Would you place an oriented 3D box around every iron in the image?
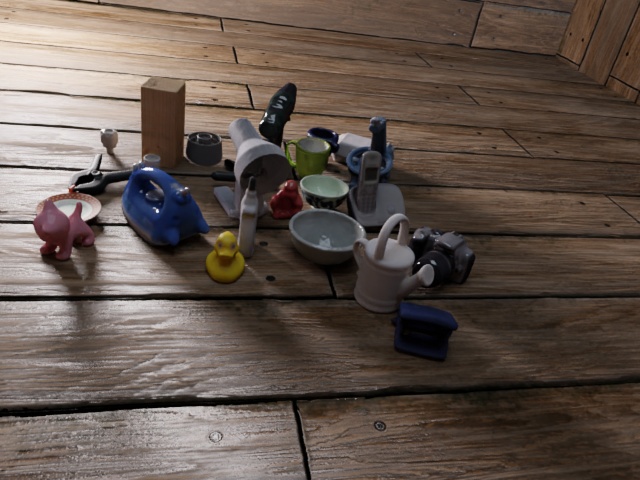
[{"bbox_3d":[-0.349,-0.094,1.218,0.257,0.141,0.119,32,38,30],"label":"iron"}]

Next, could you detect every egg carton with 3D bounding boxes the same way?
[{"bbox_3d":[0.108,-0.259,1.677,0.150,0.069,0.107,17,33,10],"label":"egg carton"}]

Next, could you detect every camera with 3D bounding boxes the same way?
[{"bbox_3d":[0.244,0.036,1.228,0.142,0.101,0.137,29,37,27],"label":"camera"}]

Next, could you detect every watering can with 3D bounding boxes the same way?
[{"bbox_3d":[0.138,0.040,1.102,0.172,0.194,0.101,19,33,13],"label":"watering can"}]

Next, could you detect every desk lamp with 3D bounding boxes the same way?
[{"bbox_3d":[-0.162,-0.153,1.297,0.118,0.213,0.202,-10,38,-29],"label":"desk lamp"}]

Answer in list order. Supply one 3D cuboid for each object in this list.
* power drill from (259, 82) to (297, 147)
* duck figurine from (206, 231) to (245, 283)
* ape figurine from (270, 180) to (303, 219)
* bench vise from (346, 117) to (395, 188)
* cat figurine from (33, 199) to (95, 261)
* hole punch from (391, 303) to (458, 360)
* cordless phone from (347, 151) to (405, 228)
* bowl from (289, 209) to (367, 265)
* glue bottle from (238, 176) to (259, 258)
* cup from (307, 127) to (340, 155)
[{"bbox_3d":[-0.114,-0.295,1.537,0.075,0.208,0.229,13,32,4],"label":"power drill"},{"bbox_3d":[-0.186,0.022,1.136,0.077,0.086,0.104,5,33,-8],"label":"duck figurine"},{"bbox_3d":[-0.074,-0.099,1.353,0.077,0.092,0.076,20,33,15],"label":"ape figurine"},{"bbox_3d":[0.139,-0.237,1.510,0.121,0.220,0.207,14,32,5],"label":"bench vise"},{"bbox_3d":[-0.495,-0.028,1.094,0.067,0.118,0.128,18,33,12],"label":"cat figurine"},{"bbox_3d":[0.190,0.149,1.045,0.108,0.091,0.101,12,32,3],"label":"hole punch"},{"bbox_3d":[0.144,-0.125,1.370,0.148,0.185,0.094,-9,37,-27],"label":"cordless phone"},{"bbox_3d":[0.011,0.004,1.232,0.167,0.075,0.167,8,32,-5],"label":"bowl"},{"bbox_3d":[-0.147,-0.052,1.182,0.037,0.173,0.078,5,33,-8],"label":"glue bottle"},{"bbox_3d":[0.011,-0.254,1.616,0.092,0.095,0.117,-16,41,-35],"label":"cup"}]
